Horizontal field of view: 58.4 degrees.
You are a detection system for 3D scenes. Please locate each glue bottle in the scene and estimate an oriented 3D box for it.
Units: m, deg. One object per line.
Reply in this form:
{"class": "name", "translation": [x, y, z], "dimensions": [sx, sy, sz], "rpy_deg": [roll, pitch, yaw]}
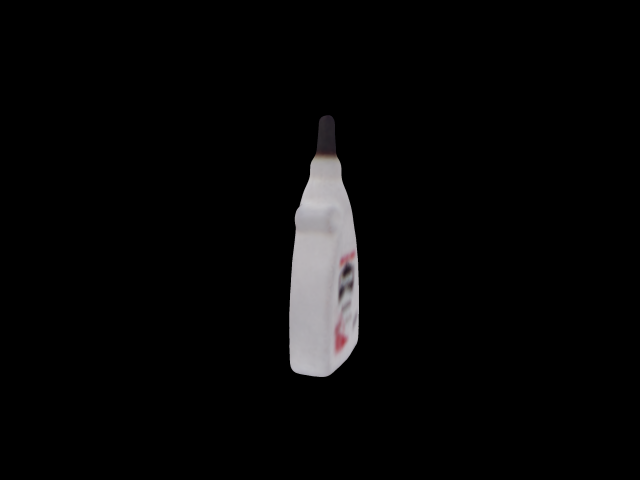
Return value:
{"class": "glue bottle", "translation": [0.004, 0.001, 0.400], "dimensions": [0.037, 0.173, 0.078], "rpy_deg": [3, 11, 16]}
